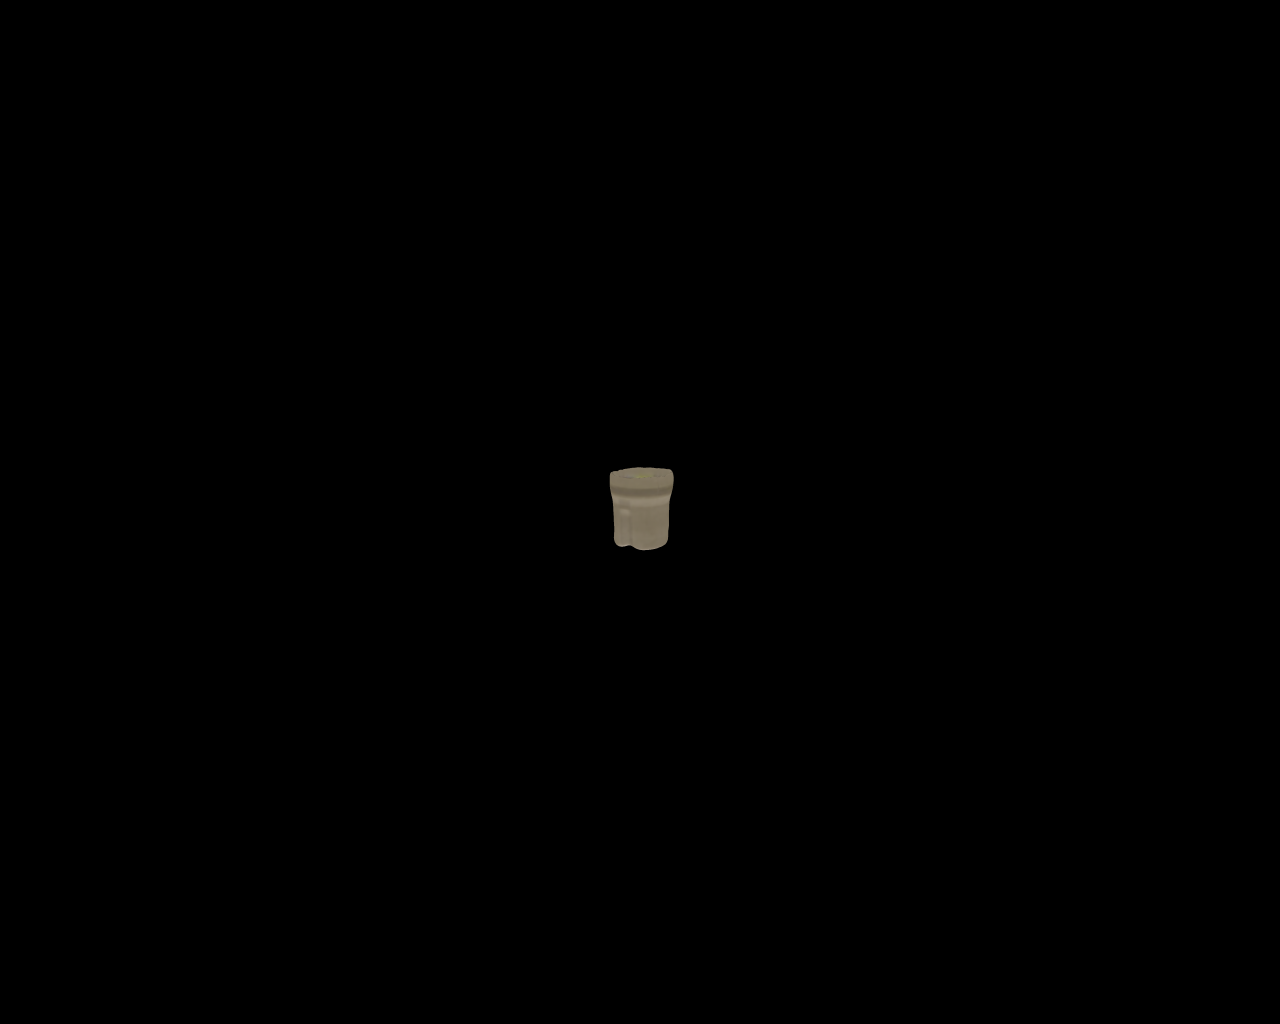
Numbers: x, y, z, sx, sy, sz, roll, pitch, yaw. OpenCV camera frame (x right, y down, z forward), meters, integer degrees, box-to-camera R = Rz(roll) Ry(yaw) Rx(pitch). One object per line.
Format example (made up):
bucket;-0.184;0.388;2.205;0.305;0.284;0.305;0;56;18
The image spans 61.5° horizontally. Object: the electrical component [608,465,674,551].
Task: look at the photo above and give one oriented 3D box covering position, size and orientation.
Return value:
electrical component;0.001;-0.003;0.650;0.040;0.046;0.040;0;11;0
